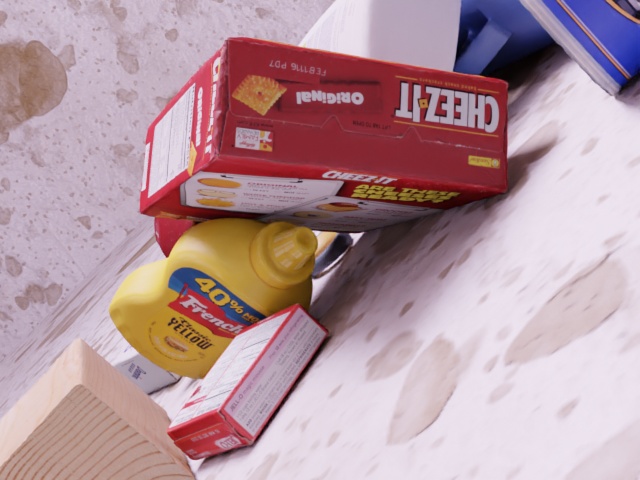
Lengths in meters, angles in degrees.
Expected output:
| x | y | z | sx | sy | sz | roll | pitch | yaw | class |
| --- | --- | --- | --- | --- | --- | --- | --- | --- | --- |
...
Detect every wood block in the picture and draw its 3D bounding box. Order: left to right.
| x | y | z | sx | sy | sz | roll | pitch | yaw | class |
| --- | --- | --- | --- | --- | --- | --- | --- | --- | --- |
| -0.151 | 0.136 | 0.686 | 0.090 | 0.090 | 0.206 | -48 | 11 | -7 | wood block |

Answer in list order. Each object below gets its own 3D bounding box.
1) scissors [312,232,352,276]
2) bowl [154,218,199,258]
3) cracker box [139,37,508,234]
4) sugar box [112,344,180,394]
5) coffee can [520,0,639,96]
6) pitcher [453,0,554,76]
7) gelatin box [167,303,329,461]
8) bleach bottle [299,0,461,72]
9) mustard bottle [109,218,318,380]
| x | y | z | sx | sy | sz | roll | pitch | yaw | class |
| --- | --- | --- | --- | --- | --- | --- | --- | --- | --- |
| -0.006 | 0.001 | 0.838 | 0.096 | 0.016 | 0.201 | -39 | 12 | 23 | scissors |
| -0.130 | -0.033 | 1.105 | 0.162 | 0.055 | 0.162 | 13 | -90 | -80 | bowl |
| -0.009 | -0.054 | 0.646 | 0.214 | 0.164 | 0.072 | 161 | 113 | -69 | cracker box |
| -0.109 | 0.055 | 0.951 | 0.176 | 0.048 | 0.094 | -51 | 12 | -33 | sugar box |
| 0.166 | -0.156 | 0.530 | 0.140 | 0.102 | 0.102 | -42 | 11 | 19 | coffee can |
| 0.122 | -0.177 | 0.747 | 0.144 | 0.149 | 0.243 | -15 | 3 | -21 | pitcher |
| -0.043 | 0.085 | 0.627 | 0.073 | 0.030 | 0.089 | -30 | 20 | 53 | gelatin box |
| 0.014 | -0.123 | 0.779 | 0.251 | 0.068 | 0.102 | 168 | 109 | -69 | bleach bottle |
| -0.060 | 0.033 | 0.702 | 0.192 | 0.096 | 0.058 | -33 | 24 | 49 | mustard bottle |
